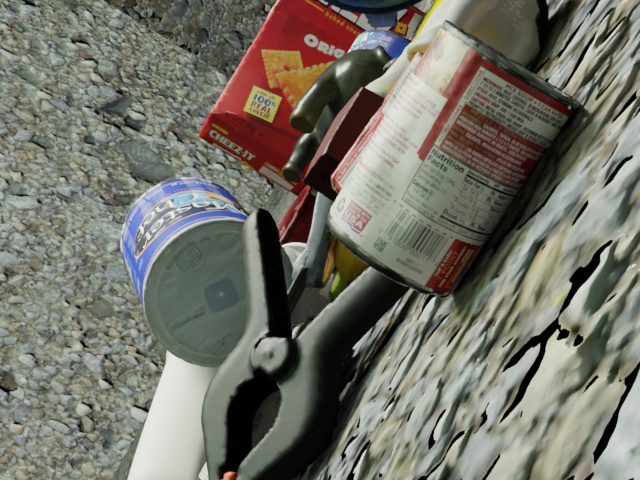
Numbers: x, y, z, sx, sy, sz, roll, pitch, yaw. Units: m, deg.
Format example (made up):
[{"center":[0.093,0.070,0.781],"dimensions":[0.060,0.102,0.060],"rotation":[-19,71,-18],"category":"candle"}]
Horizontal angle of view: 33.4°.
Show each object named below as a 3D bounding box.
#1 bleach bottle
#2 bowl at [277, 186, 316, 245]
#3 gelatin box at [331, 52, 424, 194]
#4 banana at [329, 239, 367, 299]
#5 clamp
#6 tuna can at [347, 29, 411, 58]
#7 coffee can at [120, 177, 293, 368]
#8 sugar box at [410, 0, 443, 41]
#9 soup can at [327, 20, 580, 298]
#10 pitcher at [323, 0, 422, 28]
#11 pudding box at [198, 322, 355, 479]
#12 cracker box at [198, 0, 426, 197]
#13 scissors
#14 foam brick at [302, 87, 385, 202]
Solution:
[{"center":[-0.094,0.158,0.704],"dimensions":[0.250,0.068,0.102],"rotation":[-75,-15,-66],"category":"bleach bottle"},{"center":[-0.029,0.032,0.943],"dimensions":[0.162,0.055,0.162],"rotation":[-58,5,8],"category":"bowl"},{"center":[0.057,-0.052,0.543],"dimensions":[0.073,0.030,0.089],"rotation":[-3,-40,-43],"category":"gelatin box"},{"center":[0.053,-0.052,0.755],"dimensions":[0.197,0.037,0.070],"rotation":[-61,6,-18],"category":"banana"},{"center":[-0.008,0.061,0.562],"dimensions":[0.120,0.039,0.171],"rotation":[-3,67,39],"category":"clamp"},{"center":[0.060,-0.138,0.899],"dimensions":[0.033,0.086,0.086],"rotation":[-59,5,-16],"category":"tuna can"},{"center":[-0.084,0.019,0.764],"dimensions":[0.103,0.102,0.140],"rotation":[-59,22,4],"category":"coffee can"},{"center":[0.114,-0.189,0.900],"dimensions":[0.093,0.048,0.176],"rotation":[-62,7,-22],"category":"sugar box"},{"center":[0.056,-0.034,0.465],"dimensions":[0.102,0.068,0.068],"rotation":[-59,5,14],"category":"soup can"},{"center":[0.051,-0.319,0.948],"dimensions":[0.149,0.144,0.242],"rotation":[-39,35,43],"category":"pitcher"},{"center":[-0.028,0.106,0.630],"dimensions":[0.113,0.039,0.090],"rotation":[-62,6,-11],"category":"pudding box"},{"center":[0.009,-0.149,1.010],"dimensions":[0.213,0.164,0.072],"rotation":[-61,8,-21],"category":"cracker box"},{"center":[-0.005,0.001,0.695],"dimensions":[0.201,0.016,0.096],"rotation":[-30,-51,-80],"category":"scissors"},{"center":[0.038,-0.042,0.621],"dimensions":[0.051,0.078,0.053],"rotation":[-60,5,-18],"category":"foam brick"}]
